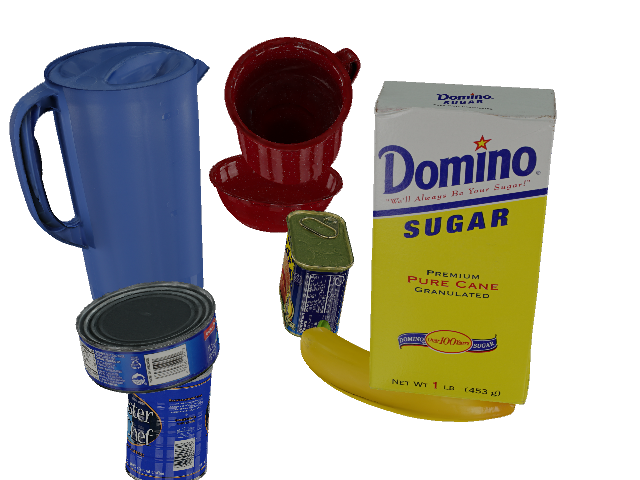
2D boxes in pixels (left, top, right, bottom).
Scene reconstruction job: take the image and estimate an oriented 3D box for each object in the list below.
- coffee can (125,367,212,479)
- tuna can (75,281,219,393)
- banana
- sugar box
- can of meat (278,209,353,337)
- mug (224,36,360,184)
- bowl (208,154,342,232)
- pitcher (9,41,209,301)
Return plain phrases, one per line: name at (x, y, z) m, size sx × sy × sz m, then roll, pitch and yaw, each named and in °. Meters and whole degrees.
coffee can at (-0.187, 0.216, 1.314) m, size 0.103 × 0.140 × 0.103 m, roll 4°, pitch 14°, yaw -1°
tuna can at (-0.106, 0.059, 0.661) m, size 0.086 × 0.034 × 0.086 m, roll -4°, pitch 24°, yaw 2°
banana at (0.049, 0.099, 0.808) m, size 0.198 × 0.037 × 0.069 m, roll 21°, pitch 38°, yaw 40°
sugar box at (0.075, 0.004, 0.586) m, size 0.093 × 0.176 × 0.048 m, roll 4°, pitch 30°, yaw 10°
can of meat at (-0.007, 0.032, 1.006) m, size 0.057 × 0.084 × 0.102 m, roll 4°, pitch 31°, yaw -9°
mug at (-0.015, -0.102, 0.813) m, size 0.093 × 0.117 × 0.081 m, roll 42°, pitch -15°, yaw 14°
bowl at (-0.056, -0.053, 1.291) m, size 0.162 × 0.055 × 0.162 m, roll 4°, pitch 26°, yaw -2°
pitcher at (-0.179, -0.049, 0.975) m, size 0.149 × 0.243 × 0.145 m, roll 2°, pitch 28°, yaw 8°
